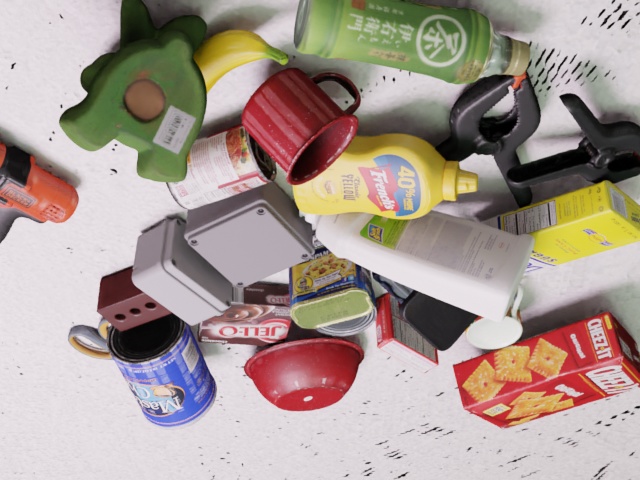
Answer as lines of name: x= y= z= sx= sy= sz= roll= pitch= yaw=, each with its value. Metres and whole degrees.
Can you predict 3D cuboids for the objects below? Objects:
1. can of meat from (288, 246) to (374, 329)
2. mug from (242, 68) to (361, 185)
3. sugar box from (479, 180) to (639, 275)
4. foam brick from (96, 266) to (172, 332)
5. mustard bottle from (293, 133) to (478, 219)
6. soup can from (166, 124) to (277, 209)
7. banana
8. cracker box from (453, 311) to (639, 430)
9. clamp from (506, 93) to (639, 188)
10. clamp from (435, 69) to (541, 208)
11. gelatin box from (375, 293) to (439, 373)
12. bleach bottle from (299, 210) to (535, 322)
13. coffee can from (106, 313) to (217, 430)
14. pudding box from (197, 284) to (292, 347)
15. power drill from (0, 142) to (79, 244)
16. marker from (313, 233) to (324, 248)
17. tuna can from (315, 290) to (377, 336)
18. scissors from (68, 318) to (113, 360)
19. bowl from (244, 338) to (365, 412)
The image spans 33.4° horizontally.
can of meat: x=0.012 y=0.050 z=1.255 sx=0.102 sy=0.084 sz=0.057 roll=-17 pitch=137 yaw=15
mug: x=-0.014 y=-0.122 z=1.050 sx=0.117 sy=0.081 sz=0.093 roll=-40 pitch=163 yaw=-10
sugar box: x=0.265 y=-0.008 z=1.198 sx=0.177 sy=0.048 sz=0.093 roll=-23 pitch=146 yaw=35
foam brick: x=-0.221 y=0.067 z=1.287 sx=0.078 sy=0.051 sz=0.053 roll=-21 pitch=136 yaw=19
mustard bottle: x=0.068 y=-0.066 z=1.113 sx=0.192 sy=0.058 sz=0.096 roll=4 pitch=128 yaw=13
soup can: x=-0.105 y=-0.078 z=1.117 sx=0.102 sy=0.068 sz=0.068 roll=-18 pitch=136 yaw=17
banana: x=-0.115 y=-0.147 z=1.043 sx=0.198 sy=0.070 sz=0.037 roll=-37 pitch=161 yaw=35
cracker box: x=0.304 y=0.178 z=1.395 sx=0.214 sy=0.072 sz=0.164 roll=-21 pitch=153 yaw=21
clamp: x=0.281 y=-0.088 z=1.126 sx=0.171 sy=0.039 sz=0.120 roll=15 pitch=135 yaw=-32
clamp: x=0.183 y=-0.104 z=1.126 sx=0.164 sy=0.036 sz=0.210 roll=9 pitch=140 yaw=-16
gelatin box: x=0.108 y=0.117 z=1.344 sx=0.089 sy=0.073 sz=0.030 roll=30 pitch=130 yaw=-32
bleach bottle: x=0.099 y=0.000 z=1.170 sx=0.251 sy=0.102 sz=0.068 roll=22 pitch=144 yaw=14
coffee can: x=-0.198 y=0.158 z=1.345 sx=0.103 sy=0.103 sz=0.140 roll=-9 pitch=134 yaw=8
pudding box: x=-0.092 y=0.093 z=1.332 sx=0.113 sy=0.039 sz=0.090 roll=6 pitch=139 yaw=-9
power drill: x=-0.384 y=-0.039 z=1.154 sx=0.188 sy=0.057 sz=0.184 roll=-34 pitch=130 yaw=31
marker: x=-0.008 y=0.002 z=1.248 sx=0.121 sy=0.020 sz=0.020 roll=-18 pitch=136 yaw=17
tuna can: x=0.027 y=0.082 z=1.329 sx=0.086 sy=0.034 sz=0.086 roll=-1 pitch=139 yaw=-1
scissors: x=-0.234 y=0.151 z=1.408 sx=0.201 sy=0.016 sz=0.096 roll=26 pitch=131 yaw=-29
bowl: x=-0.017 y=0.184 z=1.399 sx=0.162 sy=0.055 sz=0.162 roll=-7 pitch=152 yaw=-4
